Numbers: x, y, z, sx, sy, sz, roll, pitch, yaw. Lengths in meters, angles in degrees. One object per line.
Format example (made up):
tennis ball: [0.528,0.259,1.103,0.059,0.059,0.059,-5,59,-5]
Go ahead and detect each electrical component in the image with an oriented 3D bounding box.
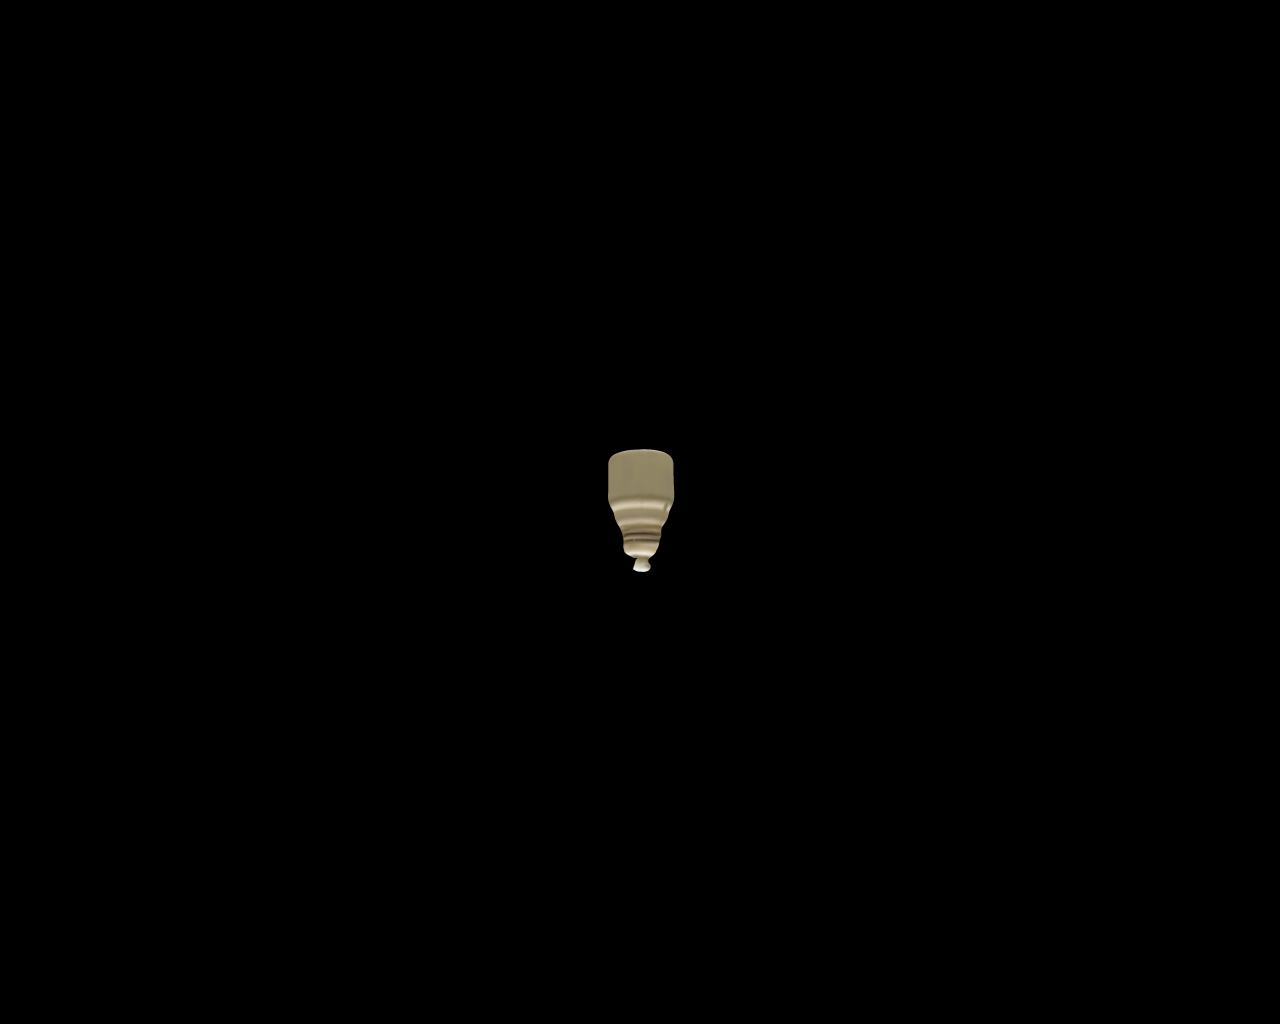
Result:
electrical component: [0.001,-0.003,0.650,0.040,0.078,0.040,0,-11,0]
